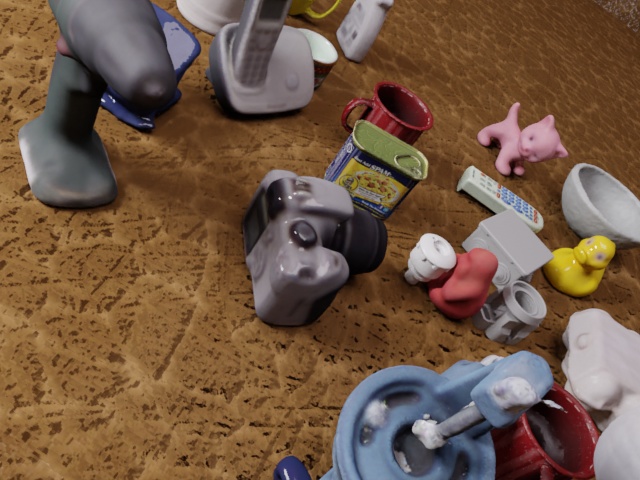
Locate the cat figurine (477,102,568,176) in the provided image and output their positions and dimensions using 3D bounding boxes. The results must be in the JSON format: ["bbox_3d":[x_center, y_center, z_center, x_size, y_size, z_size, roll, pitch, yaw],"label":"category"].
[{"bbox_3d":[0.337,-0.166,0.934,0.067,0.117,0.127,-2,54,-36],"label":"cat figurine"}]

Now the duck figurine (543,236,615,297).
[{"bbox_3d":[0.379,0.029,0.811,0.105,0.086,0.077,0,53,-35],"label":"duck figurine"}]

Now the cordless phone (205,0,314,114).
[{"bbox_3d":[-0.047,-0.243,0.685,0.148,0.185,0.094,-21,66,-44],"label":"cordless phone"}]

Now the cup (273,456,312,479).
[{"bbox_3d":[-0.018,0.208,0.365,0.092,0.095,0.117,-1,54,-36],"label":"cup"}]

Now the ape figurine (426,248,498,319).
[{"bbox_3d":[0.164,0.042,0.643,0.076,0.092,0.078,48,42,12],"label":"ape figurine"}]

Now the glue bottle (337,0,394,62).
[{"bbox_3d":[0.087,-0.372,0.904,0.037,0.173,0.078,6,50,-30],"label":"glue bottle"}]

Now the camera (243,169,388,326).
[{"bbox_3d":[0.005,0.002,0.563,0.137,0.100,0.143,10,48,-28],"label":"camera"}]

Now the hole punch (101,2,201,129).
[{"bbox_3d":[-0.194,-0.189,0.605,0.109,0.091,0.101,34,41,-4],"label":"hole punch"}]

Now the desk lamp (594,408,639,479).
[{"bbox_3d":[0.227,0.241,0.416,0.118,0.213,0.204,40,41,4],"label":"desk lamp"}]

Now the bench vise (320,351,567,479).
[{"bbox_3d":[0.094,0.121,0.426,0.121,0.219,0.208,39,41,2],"label":"bench vise"}]

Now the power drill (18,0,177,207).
[{"bbox_3d":[-0.186,-0.127,0.464,0.076,0.208,0.229,-6,57,-38],"label":"power drill"}]

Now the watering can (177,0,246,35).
[{"bbox_3d":[-0.120,-0.379,0.750,0.173,0.194,0.101,9,48,-28],"label":"watering can"}]

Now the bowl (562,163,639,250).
[{"bbox_3d":[0.454,-0.042,0.935,0.168,0.074,0.167,19,44,-20],"label":"bowl"}]

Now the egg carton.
[{"bbox_3d":[0.340,0.153,0.683,0.107,0.069,0.150,33,41,-5],"label":"egg carton"}]
